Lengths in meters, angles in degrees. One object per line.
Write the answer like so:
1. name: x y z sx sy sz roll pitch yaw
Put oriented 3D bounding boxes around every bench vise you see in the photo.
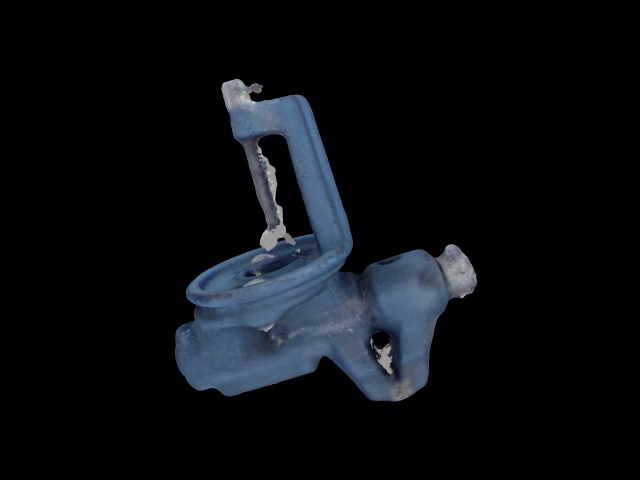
1. bench vise: 0.000 -0.001 0.411 0.208 0.220 0.121 -4 12 -20
